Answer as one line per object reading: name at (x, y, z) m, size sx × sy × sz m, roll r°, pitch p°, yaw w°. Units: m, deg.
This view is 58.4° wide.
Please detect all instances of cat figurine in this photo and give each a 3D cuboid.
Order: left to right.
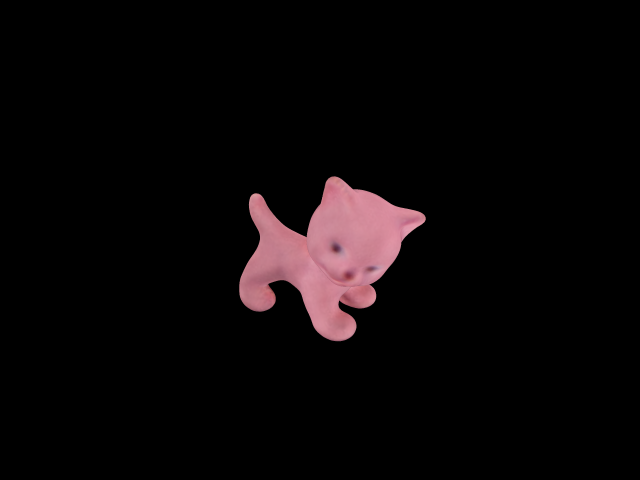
cat figurine at (0.004, 0.001, 0.400) m, size 0.127 × 0.118 × 0.067 m, roll 16°, pitch 37°, yaw 22°
